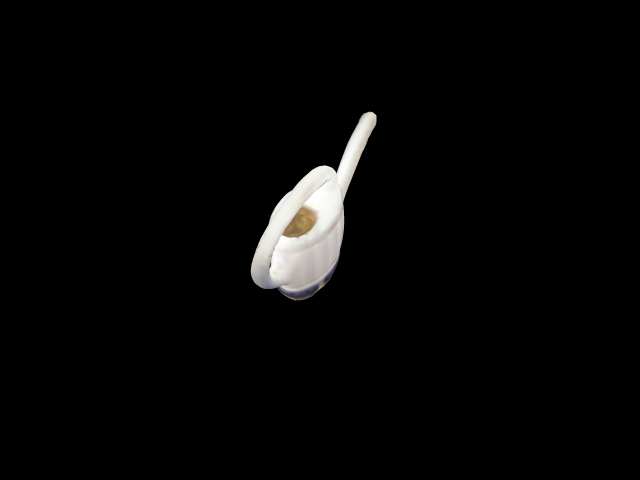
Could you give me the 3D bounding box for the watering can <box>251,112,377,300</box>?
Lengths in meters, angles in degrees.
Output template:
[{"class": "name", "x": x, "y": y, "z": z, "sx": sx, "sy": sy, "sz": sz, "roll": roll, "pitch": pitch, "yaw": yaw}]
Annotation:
[{"class": "watering can", "x": 0.003, "y": -0.043, "z": 0.850, "sx": 0.104, "sy": 0.354, "sz": 0.219, "roll": 27, "pitch": -32, "yaw": 18}]
